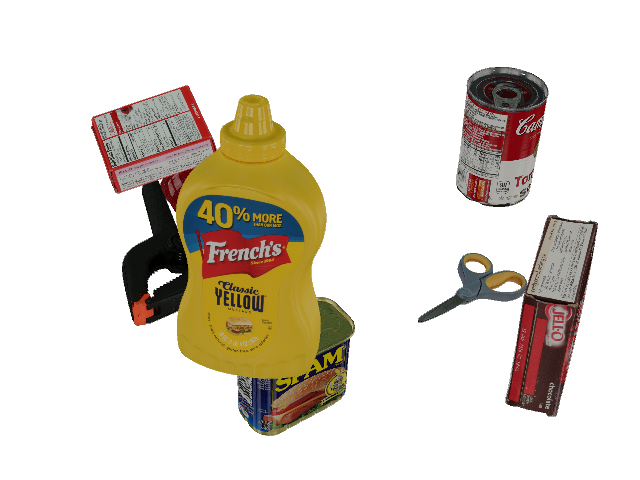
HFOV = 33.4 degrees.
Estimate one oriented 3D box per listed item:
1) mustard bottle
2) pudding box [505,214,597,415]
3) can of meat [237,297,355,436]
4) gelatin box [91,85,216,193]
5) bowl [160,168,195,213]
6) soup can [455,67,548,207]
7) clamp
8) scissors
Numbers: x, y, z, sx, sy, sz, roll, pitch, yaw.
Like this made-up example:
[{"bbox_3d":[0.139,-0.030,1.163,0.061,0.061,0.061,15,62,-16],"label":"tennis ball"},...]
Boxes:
[{"bbox_3d":[-0.045,-0.003,0.693,0.096,0.192,0.058,10,30,10],"label":"mustard bottle"},{"bbox_3d":[0.156,0.048,0.716,0.039,0.090,0.113,12,33,13],"label":"pudding box"},{"bbox_3d":[-0.023,0.109,0.910,0.101,0.084,0.057,-23,47,-27],"label":"can of meat"},{"bbox_3d":[-0.137,-0.083,0.877,0.089,0.073,0.030,-20,-42,-8],"label":"gelatin box"},{"bbox_3d":[-0.117,-0.049,1.326,0.162,0.055,0.162,0,30,0],"label":"bowl"},{"bbox_3d":[0.154,-0.088,0.919,0.068,0.102,0.068,1,39,-1],"label":"soup can"},{"bbox_3d":[-0.145,0.007,1.068,0.165,0.036,0.209,19,39,16],"label":"clamp"},{"bbox_3d":[0.166,0.054,1.289,0.201,0.016,0.096,-8,39,-36],"label":"scissors"}]
